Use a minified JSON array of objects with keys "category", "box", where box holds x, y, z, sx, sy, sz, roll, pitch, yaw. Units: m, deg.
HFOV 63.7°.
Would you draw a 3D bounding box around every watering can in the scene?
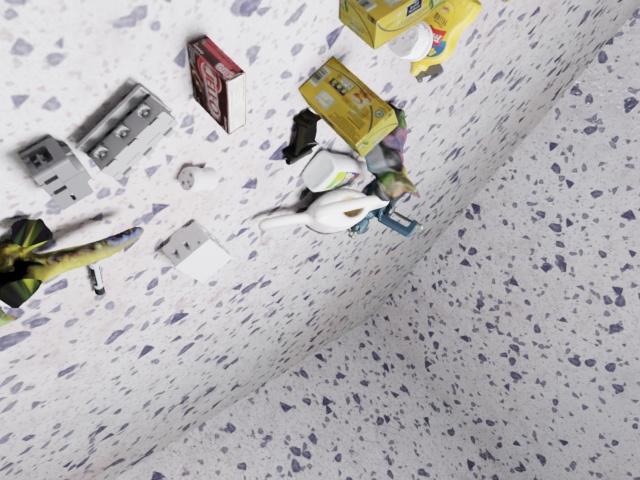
[{"category":"watering can","box":[0.004,-0.067,1.331,0.348,0.104,0.223,-12,176,-12]}]

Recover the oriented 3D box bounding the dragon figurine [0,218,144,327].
[{"category":"dragon figurine","box":[-0.485,0.081,0.773,0.239,0.123,0.413,-35,168,39]}]
